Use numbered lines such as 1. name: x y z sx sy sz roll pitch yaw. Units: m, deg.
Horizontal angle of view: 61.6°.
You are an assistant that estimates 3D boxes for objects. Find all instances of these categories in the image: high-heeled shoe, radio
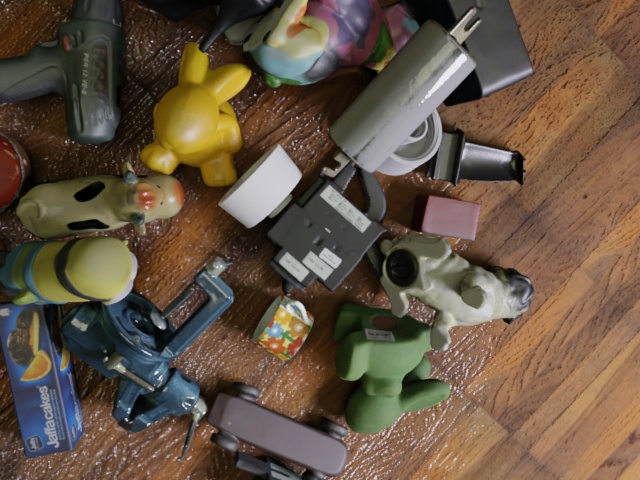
1. high-heeled shoe: -0.139 -0.313 0.612 0.145 0.086 0.249 -49 63 12
2. radio: 0.170 -0.288 0.676 0.073 0.131 0.229 -23 97 -4

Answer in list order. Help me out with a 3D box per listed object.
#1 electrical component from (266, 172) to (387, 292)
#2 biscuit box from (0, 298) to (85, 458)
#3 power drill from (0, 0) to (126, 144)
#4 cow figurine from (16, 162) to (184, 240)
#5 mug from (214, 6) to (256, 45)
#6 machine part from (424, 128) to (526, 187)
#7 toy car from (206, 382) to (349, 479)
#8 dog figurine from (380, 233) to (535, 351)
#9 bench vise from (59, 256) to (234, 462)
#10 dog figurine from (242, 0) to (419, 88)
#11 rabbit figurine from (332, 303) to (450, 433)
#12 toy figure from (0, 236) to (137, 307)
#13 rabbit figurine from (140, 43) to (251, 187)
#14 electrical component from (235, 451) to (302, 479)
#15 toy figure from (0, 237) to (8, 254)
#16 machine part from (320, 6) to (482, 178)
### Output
1. electrical component: -0.001 -0.002 0.682 0.115 0.058 0.134 43 91 -1
2. biscuit box: -0.358 0.171 0.692 0.063 0.059 0.202 -9 96 -5
3. power drill: -0.343 -0.230 0.651 0.207 0.086 0.231 -7 99 -19
4. cow figurine: -0.264 -0.046 0.651 0.195 0.127 0.085 -8 99 -3
5. mug: -0.087 -0.305 0.678 0.110 0.081 0.107 -8 105 -14
6. machine part: 0.218 -0.109 0.744 0.139 0.039 0.084 10 88 -5
7. toy car: -0.056 0.265 0.733 0.202 0.053 0.089 24 70 -7
8. dog figurine: 0.186 0.050 0.725 0.121 0.190 0.172 -47 65 33
9. bench vise: -0.191 0.124 0.677 0.240 0.129 0.223 -44 96 6
10. dog figurine: 0.036 -0.232 0.651 0.219 0.109 0.191 29 76 -28
11. rabbit figurine: 0.086 0.183 0.733 0.159 0.121 0.170 2 113 -13
12. toy figure: -0.298 0.037 0.618 0.180 0.089 0.082 0 88 17
13. rabbit figurine: -0.141 -0.140 0.635 0.122 0.173 0.162 25 96 -4
14. electrical component: -0.067 0.334 0.730 0.119 0.075 0.047 24 90 -13
15. toy figure: -0.436 0.005 0.672 0.064 0.058 0.154 -44 103 5
16. machine part: 0.091 -0.161 0.616 0.079 0.079 0.243 41 108 -8
